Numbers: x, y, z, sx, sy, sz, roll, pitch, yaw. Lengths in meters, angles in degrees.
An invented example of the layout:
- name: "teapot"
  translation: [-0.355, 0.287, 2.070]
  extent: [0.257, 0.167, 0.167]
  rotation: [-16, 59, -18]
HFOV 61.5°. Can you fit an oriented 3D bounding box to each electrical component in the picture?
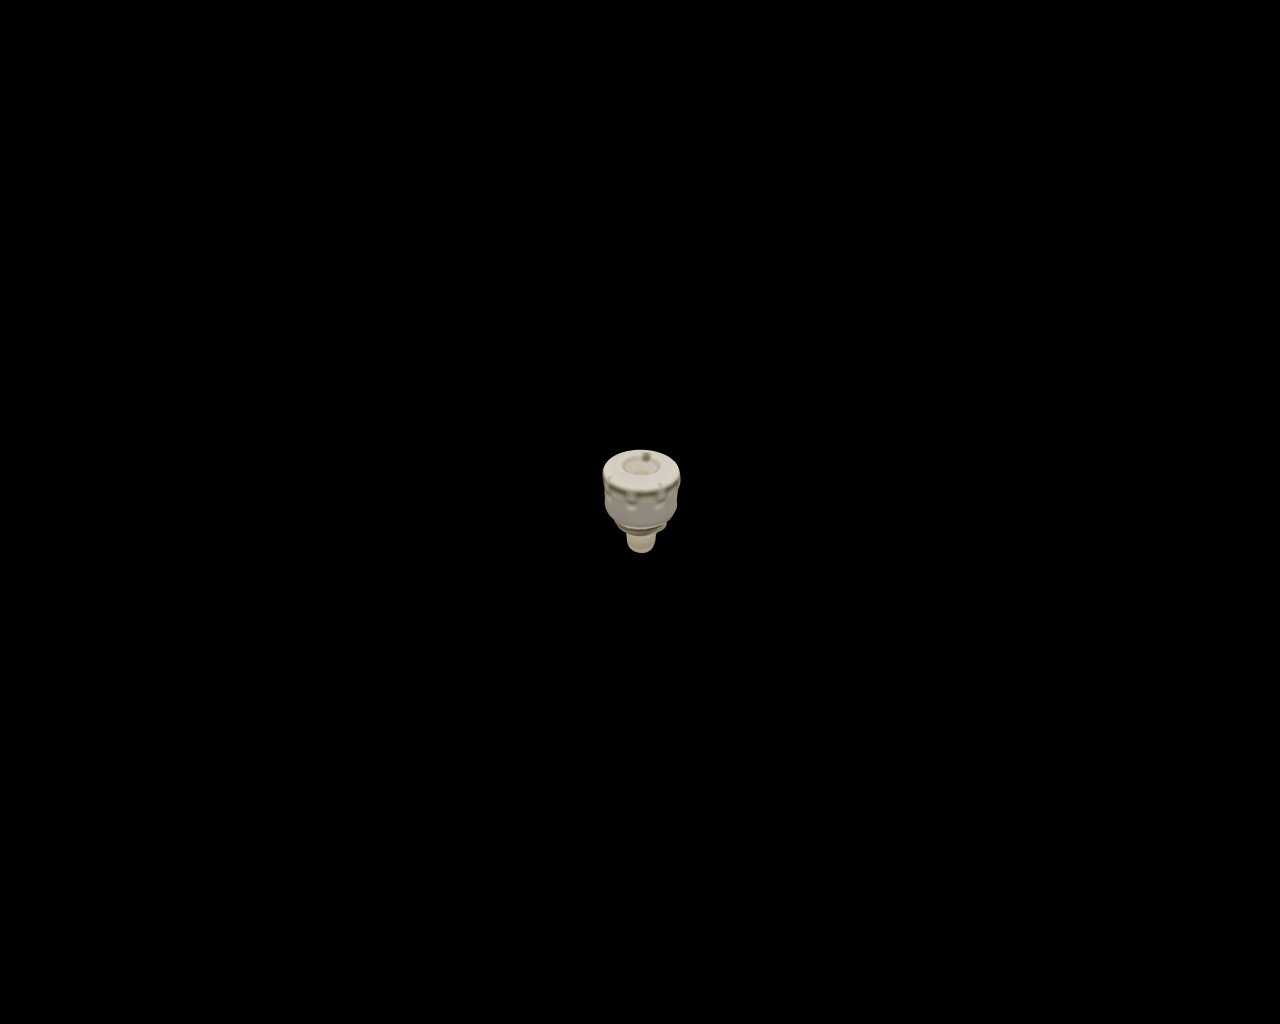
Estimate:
- name: "electrical component"
  translation: [0.001, -0.003, 0.650]
  extent: [0.048, 0.062, 0.048]
  rotation: [0, 33, 0]
